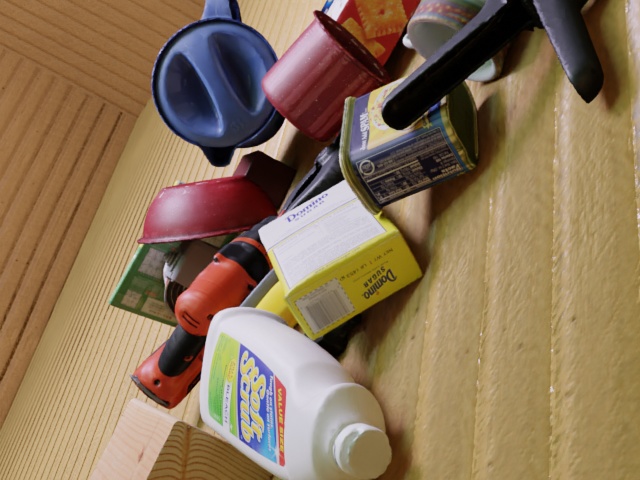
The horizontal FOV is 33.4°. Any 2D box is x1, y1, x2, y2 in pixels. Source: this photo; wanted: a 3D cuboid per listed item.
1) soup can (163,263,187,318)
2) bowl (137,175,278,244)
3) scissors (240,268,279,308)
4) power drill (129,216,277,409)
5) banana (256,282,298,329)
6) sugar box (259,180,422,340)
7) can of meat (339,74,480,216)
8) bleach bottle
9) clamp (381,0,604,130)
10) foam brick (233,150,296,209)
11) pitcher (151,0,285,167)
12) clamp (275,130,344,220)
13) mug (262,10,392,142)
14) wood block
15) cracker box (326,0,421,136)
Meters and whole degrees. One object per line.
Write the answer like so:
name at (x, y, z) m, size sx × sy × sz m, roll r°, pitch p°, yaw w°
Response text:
soup can at (-0.152, 0.052, 1.268) m, size 0.068 × 0.068 × 0.102 m, roll -60°, pitch 15°, yaw 7°
bowl at (-0.120, -0.036, 1.142) m, size 0.162 × 0.162 × 0.055 m, roll -168°, pitch 68°, yaw -74°
scissors at (-0.006, 0.001, 0.977) m, size 0.202 × 0.016 × 0.096 m, roll -47°, pitch -5°, yaw -1°
power drill at (-0.106, 0.071, 1.060) m, size 0.184 × 0.057 × 0.188 m, roll -45°, pitch -10°, yaw -50°
banana at (-0.038, 0.080, 0.927) m, size 0.198 × 0.037 × 0.070 m, roll -57°, pitch 35°, yaw 21°
sugar box at (0.010, 0.009, 0.810) m, size 0.093 × 0.048 × 0.176 m, roll -30°, pitch 16°, yaw 1°
can of meat at (0.065, -0.077, 0.765) m, size 0.084 × 0.057 × 0.102 m, roll -22°, pitch 34°, yaw 23°
bleach bottle at (-0.016, 0.109, 0.723) m, size 0.251 × 0.068 × 0.102 m, roll -174°, pitch 92°, yaw -68°
clamp at (0.145, -0.153, 0.687) m, size 0.165 × 0.036 × 0.209 m, roll 7°, pitch 57°, yaw 52°
foam brick at (-0.070, -0.068, 1.237) m, size 0.051 × 0.053 × 0.078 m, roll -63°, pitch 16°, yaw -8°
pitcher at (-0.097, -0.172, 1.185) m, size 0.149 × 0.145 × 0.243 m, roll -47°, pitch 0°, yaw 4°
clamp at (0.016, -0.070, 0.958) m, size 0.171 × 0.039 × 0.120 m, roll -48°, pitch 6°, yaw -9°
mug at (0.008, -0.140, 0.952) m, size 0.082 × 0.093 × 0.117 m, roll -46°, pitch -22°, yaw 17°
wood block at (-0.122, 0.197, 0.890) m, size 0.091 × 0.090 × 0.206 m, roll -64°, pitch 15°, yaw -11°
cracker box at (0.046, -0.221, 1.075) m, size 0.214 × 0.072 × 0.164 m, roll -58°, pitch 10°, yaw 13°
